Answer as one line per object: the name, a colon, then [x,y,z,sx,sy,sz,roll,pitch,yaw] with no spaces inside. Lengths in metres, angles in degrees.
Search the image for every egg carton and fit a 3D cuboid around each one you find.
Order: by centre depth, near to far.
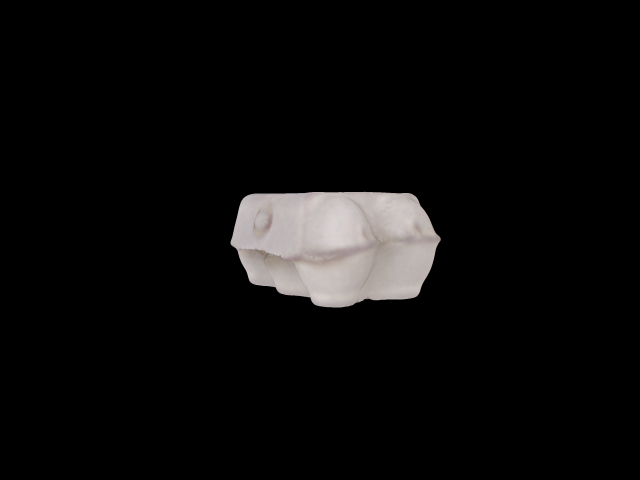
egg carton: [0.004,0.001,0.400,0.107,0.069,0.150,-3,5,-31]
